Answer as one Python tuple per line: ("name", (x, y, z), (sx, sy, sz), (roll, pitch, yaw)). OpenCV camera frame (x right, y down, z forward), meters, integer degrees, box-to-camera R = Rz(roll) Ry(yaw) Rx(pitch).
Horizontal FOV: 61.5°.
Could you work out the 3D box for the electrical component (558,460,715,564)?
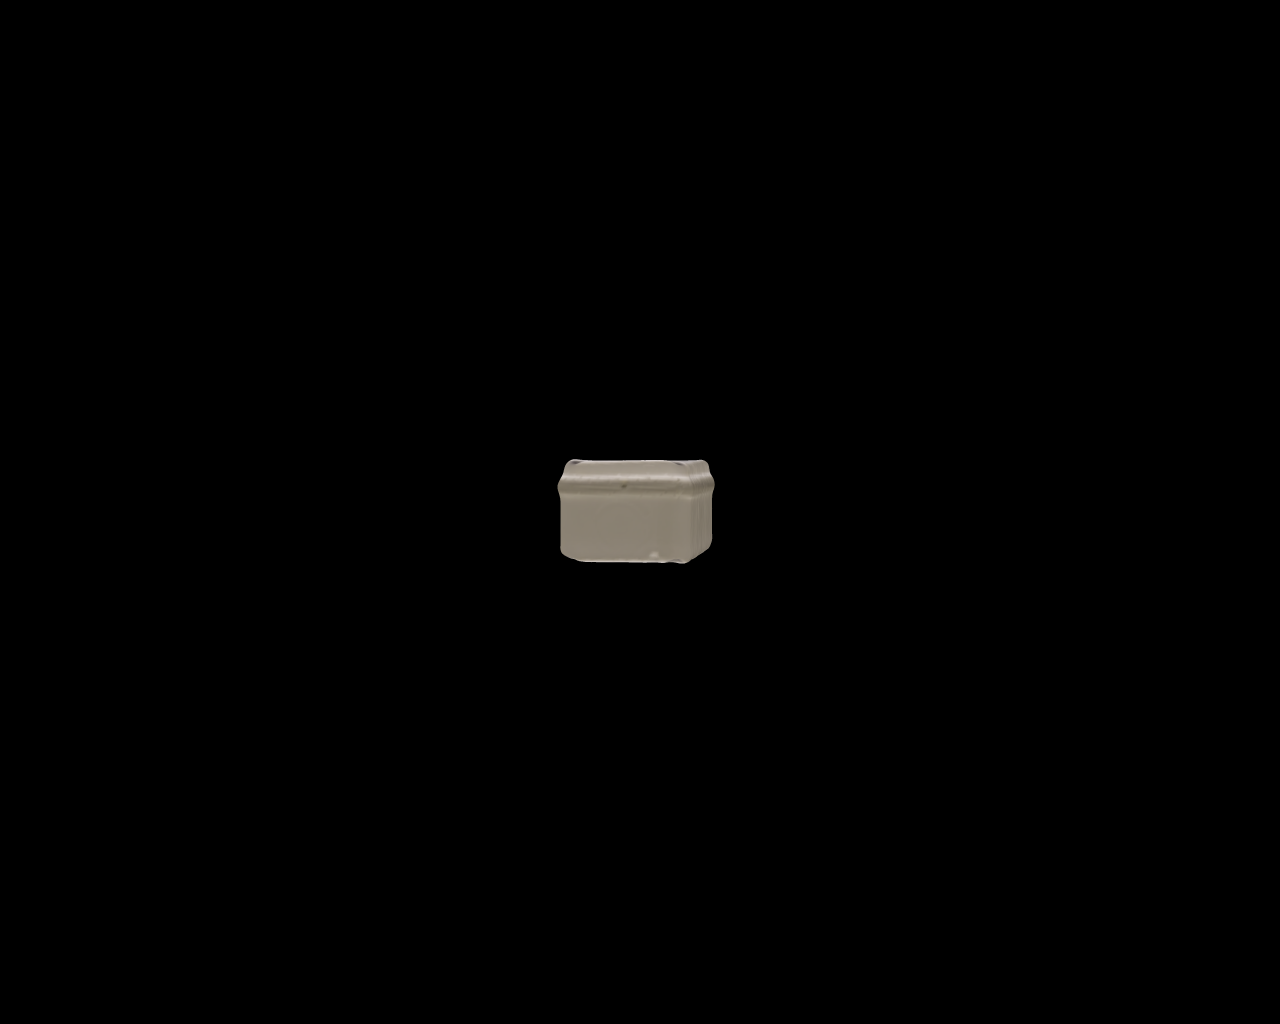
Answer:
("electrical component", (0.001, -0.003, 0.650), (0.078, 0.057, 0.113), (1, 3, 11))
